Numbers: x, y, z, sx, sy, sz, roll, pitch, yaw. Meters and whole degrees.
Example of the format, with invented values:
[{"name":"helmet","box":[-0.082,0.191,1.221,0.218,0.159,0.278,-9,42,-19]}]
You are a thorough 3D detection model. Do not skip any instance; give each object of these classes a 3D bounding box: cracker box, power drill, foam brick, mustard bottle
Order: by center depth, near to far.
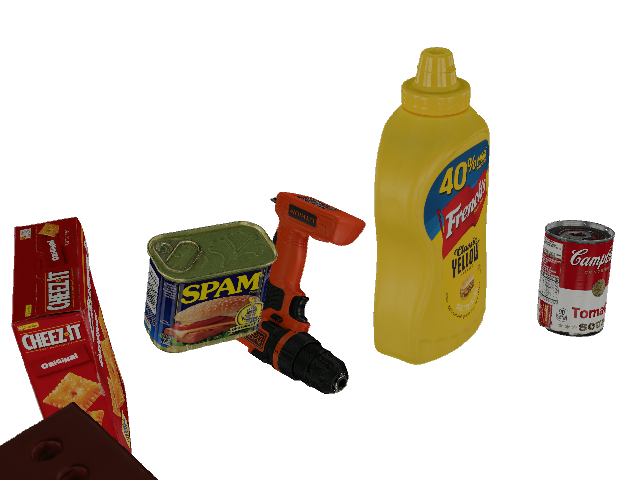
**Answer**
[{"name":"foam brick","box":[-0.108,0.123,0.485,0.052,0.051,0.078,-31,45,-32]},{"name":"mustard bottle","box":[0.070,-0.025,0.663,0.058,0.192,0.096,18,33,34]},{"name":"cracker box","box":[-0.241,0.110,1.041,0.072,0.214,0.164,-12,35,-8]},{"name":"power drill","box":[-0.018,0.053,1.155,0.185,0.188,0.057,27,11,38]}]

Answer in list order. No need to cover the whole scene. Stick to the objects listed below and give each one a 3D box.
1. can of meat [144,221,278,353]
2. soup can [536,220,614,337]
[{"name":"can of meat","box":[-0.092,0.039,0.870,0.101,0.084,0.057,-11,43,-27]},{"name":"soup can","box":[0.255,0.038,1.073,0.068,0.102,0.068,1,18,-1]}]
